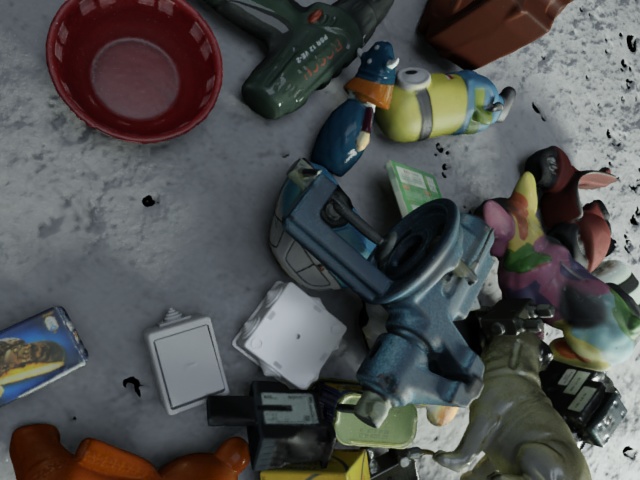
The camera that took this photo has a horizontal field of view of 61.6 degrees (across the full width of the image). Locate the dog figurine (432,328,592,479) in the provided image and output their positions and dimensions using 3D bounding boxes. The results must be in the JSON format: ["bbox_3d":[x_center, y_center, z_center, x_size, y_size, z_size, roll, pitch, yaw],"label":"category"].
[{"bbox_3d":[0.231,0.182,0.573,0.190,0.173,0.121,-60,140,-20],"label":"dog figurine"}]

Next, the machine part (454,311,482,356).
[{"bbox_3d":[0.172,0.117,0.667,0.084,0.039,0.138,-8,90,-19],"label":"machine part"}]

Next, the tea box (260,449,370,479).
[{"bbox_3d":[0.004,0.305,0.541,0.098,0.068,0.169,-10,86,22],"label":"tea box"}]

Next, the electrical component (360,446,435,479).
[{"bbox_3d":[0.089,0.268,0.605,0.078,0.045,0.102,-13,107,-22],"label":"electrical component"}]

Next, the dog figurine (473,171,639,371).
[{"bbox_3d":[0.273,0.031,0.646,0.108,0.192,0.219,-35,113,-19],"label":"dog figurine"}]

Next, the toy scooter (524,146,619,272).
[{"bbox_3d":[0.362,-0.044,0.742,0.135,0.075,0.183,-11,84,-24],"label":"toy scooter"}]

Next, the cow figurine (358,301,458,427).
[{"bbox_3d":[0.098,0.139,0.614,0.068,0.098,0.167,-37,118,-27],"label":"cow figurine"}]

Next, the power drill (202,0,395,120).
[{"bbox_3d":[-0.043,-0.265,0.598,0.207,0.086,0.232,40,74,-22],"label":"power drill"}]

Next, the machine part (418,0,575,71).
[{"bbox_3d":[0.224,-0.316,0.639,0.087,0.201,0.201,28,75,-20],"label":"machine part"}]

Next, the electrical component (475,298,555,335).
[{"bbox_3d":[0.214,0.088,0.613,0.063,0.094,0.021,-27,103,-42],"label":"electrical component"}]

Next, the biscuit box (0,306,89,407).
[{"bbox_3d":[-0.308,0.127,0.455,0.203,0.063,0.059,-27,95,-23],"label":"biscuit box"}]

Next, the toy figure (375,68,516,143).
[{"bbox_3d":[0.154,-0.164,0.663,0.180,0.082,0.089,-2,84,-25],"label":"toy figure"}]

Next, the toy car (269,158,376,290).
[{"bbox_3d":[-0.001,-0.002,0.581,0.103,0.109,0.161,-32,114,2],"label":"toy car"}]

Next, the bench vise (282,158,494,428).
[{"bbox_3d":[0.051,0.033,0.472,0.240,0.129,0.223,42,76,-15],"label":"bench vise"}]

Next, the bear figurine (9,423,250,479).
[{"bbox_3d":[-0.171,0.231,0.490,0.196,0.132,0.120,8,83,-40],"label":"bear figurine"}]

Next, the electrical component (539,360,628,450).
[{"bbox_3d":[0.295,0.204,0.657,0.115,0.134,0.058,-43,103,-19],"label":"electrical component"}]

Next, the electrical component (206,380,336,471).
[{"bbox_3d":[-0.049,0.176,0.512,0.119,0.075,0.047,3,121,-19],"label":"electrical component"}]

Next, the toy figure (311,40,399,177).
[{"bbox_3d":[0.042,-0.148,0.608,0.064,0.058,0.154,30,97,9],"label":"toy figure"}]
